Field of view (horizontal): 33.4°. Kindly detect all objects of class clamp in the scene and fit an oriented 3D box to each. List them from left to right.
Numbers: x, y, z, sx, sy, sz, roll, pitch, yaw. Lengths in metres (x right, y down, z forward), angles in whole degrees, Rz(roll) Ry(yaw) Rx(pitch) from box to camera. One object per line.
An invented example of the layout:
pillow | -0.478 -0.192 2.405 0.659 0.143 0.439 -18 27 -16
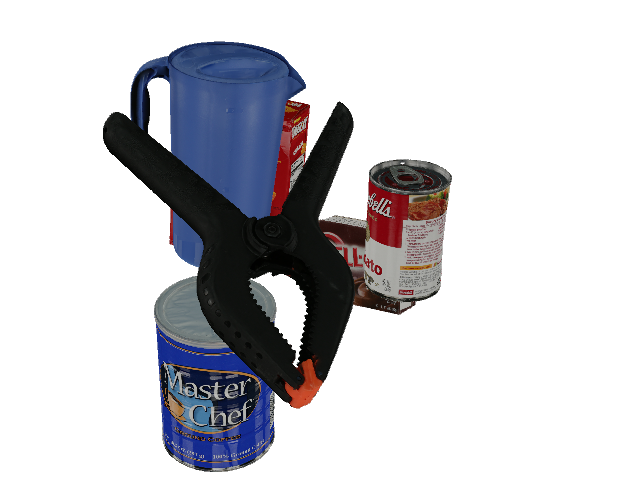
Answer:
clamp | -0.044 -0.001 0.641 0.164 0.210 0.036 0 -32 -16

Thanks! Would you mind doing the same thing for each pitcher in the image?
pitcher | -0.118 -0.093 1.196 0.149 0.243 0.144 29 35 35

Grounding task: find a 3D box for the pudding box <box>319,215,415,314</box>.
pudding box | 0.051 0.025 1.171 0.114 0.090 0.039 10 19 34

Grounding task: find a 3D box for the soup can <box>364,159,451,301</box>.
soup can | 0.072 -0.009 0.893 0.068 0.102 0.068 1 27 -1

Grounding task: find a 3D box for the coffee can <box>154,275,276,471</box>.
coffee can | -0.090 0.115 0.931 0.103 0.140 0.103 1 31 -1

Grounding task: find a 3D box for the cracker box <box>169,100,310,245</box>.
cracker box | -0.109 -0.083 1.387 0.164 0.214 0.072 13 28 14
